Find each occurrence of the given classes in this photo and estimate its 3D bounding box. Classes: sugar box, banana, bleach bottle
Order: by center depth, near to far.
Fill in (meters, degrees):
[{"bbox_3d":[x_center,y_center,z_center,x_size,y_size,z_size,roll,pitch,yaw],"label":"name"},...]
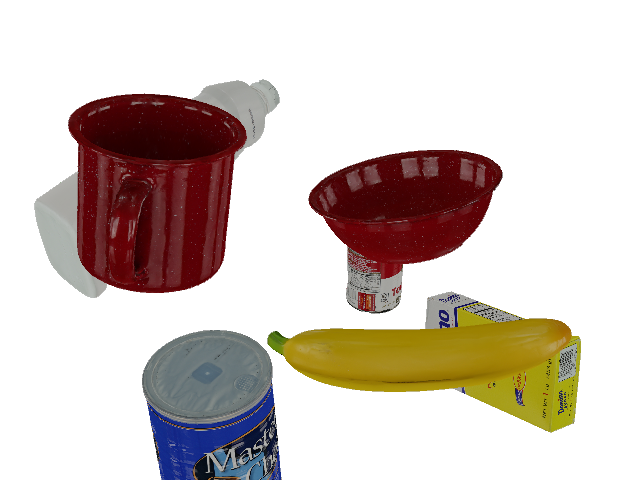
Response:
[{"bbox_3d":[0.063,0.068,0.669,0.198,0.037,0.069,0,25,2],"label":"banana"},{"bbox_3d":[-0.131,-0.062,0.946,0.068,0.102,0.250,34,58,26],"label":"bleach bottle"},{"bbox_3d":[0.181,0.121,1.095,0.048,0.093,0.177,-12,20,-41],"label":"sugar box"}]

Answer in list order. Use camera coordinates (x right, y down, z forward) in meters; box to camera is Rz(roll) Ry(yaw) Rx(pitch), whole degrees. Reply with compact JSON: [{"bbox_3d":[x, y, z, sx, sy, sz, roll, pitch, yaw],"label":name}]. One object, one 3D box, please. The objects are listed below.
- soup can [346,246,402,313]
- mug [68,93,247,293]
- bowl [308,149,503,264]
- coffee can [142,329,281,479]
[{"bbox_3d":[0.063,0.027,1.255,0.068,0.102,0.068,0,32,0],"label":"soup can"},{"bbox_3d":[-0.090,-0.019,0.567,0.093,0.081,0.117,8,28,0],"label":"mug"},{"bbox_3d":[0.074,-0.024,0.893,0.162,0.055,0.162,-10,22,4],"label":"bowl"},{"bbox_3d":[-0.086,0.159,0.876,0.103,0.140,0.103,-2,35,1],"label":"coffee can"}]
